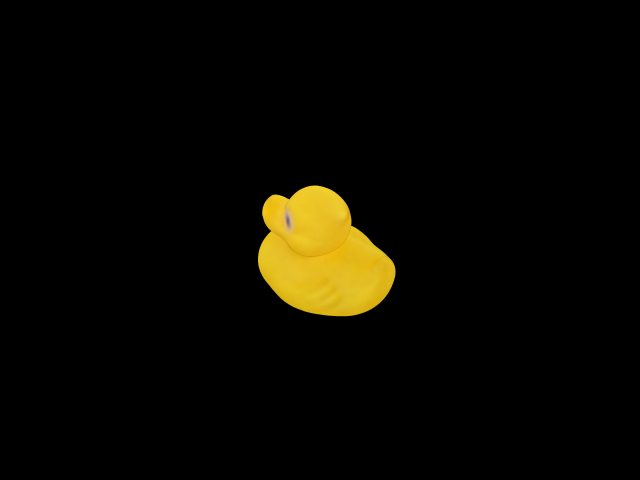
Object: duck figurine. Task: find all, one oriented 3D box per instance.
[{"bbox_3d":[0.004,0.001,0.400,0.104,0.086,0.077,21,56,15],"label":"duck figurine"}]
